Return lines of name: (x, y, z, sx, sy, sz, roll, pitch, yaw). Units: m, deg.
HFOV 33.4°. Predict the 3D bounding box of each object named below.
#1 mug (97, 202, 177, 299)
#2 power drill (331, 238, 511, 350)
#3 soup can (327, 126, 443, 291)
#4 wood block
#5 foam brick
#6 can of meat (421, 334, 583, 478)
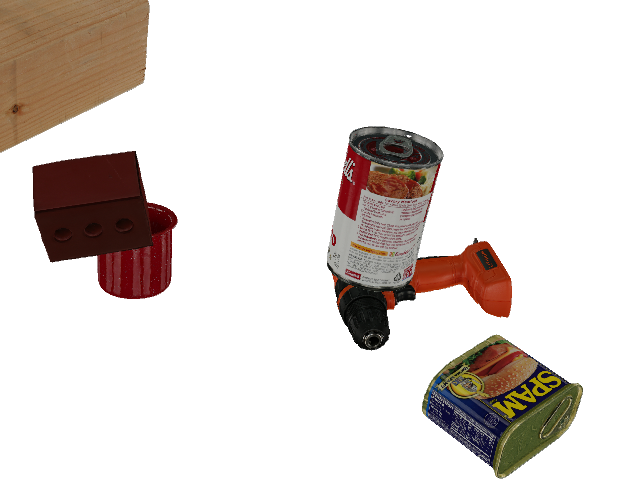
mug: (-0.214, 0.008, 1.189, 0.093, 0.081, 0.117, -19, 35, -39)
power drill: (0.109, 0.056, 1.169, 0.187, 0.057, 0.184, -4, 28, -6)
soup can: (0.045, -0.023, 0.772, 0.068, 0.102, 0.068, 8, 27, -4)
wood block: (-0.251, -0.154, 0.912, 0.090, 0.091, 0.205, 31, 42, 22)
foam brick: (-0.165, -0.025, 0.774, 0.078, 0.051, 0.053, -10, -42, -6)
can of meat: (0.145, 0.129, 0.857, 0.101, 0.057, 0.084, -25, 45, -35)
